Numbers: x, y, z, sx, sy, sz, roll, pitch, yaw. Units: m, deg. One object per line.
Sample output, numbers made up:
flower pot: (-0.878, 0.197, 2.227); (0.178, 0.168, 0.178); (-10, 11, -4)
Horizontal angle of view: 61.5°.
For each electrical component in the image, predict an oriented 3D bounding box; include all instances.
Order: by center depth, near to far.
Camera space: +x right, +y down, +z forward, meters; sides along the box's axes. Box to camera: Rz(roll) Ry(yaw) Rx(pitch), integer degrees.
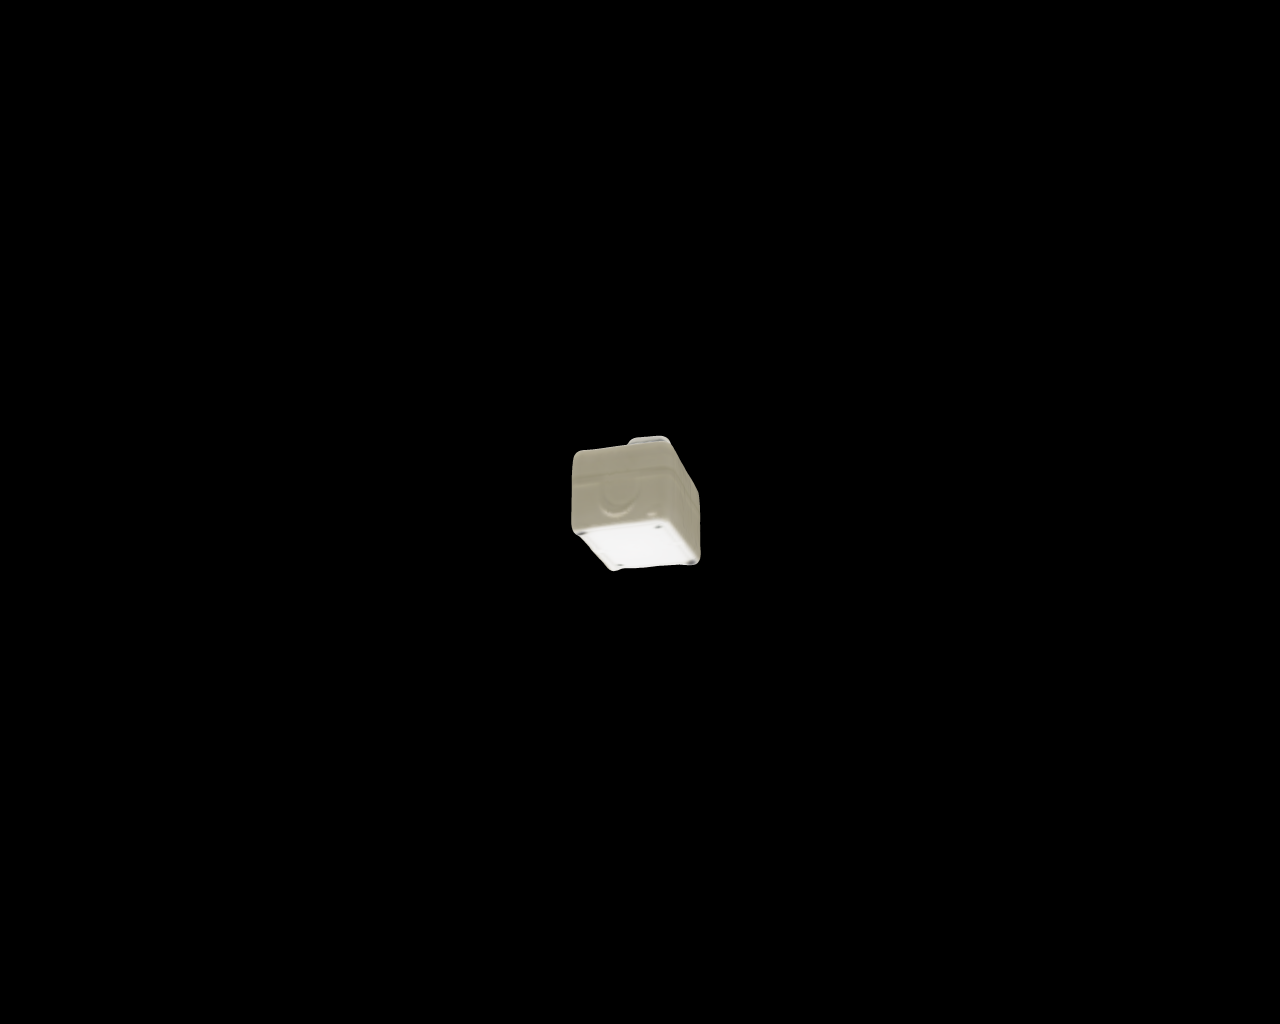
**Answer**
electrical component: (0.001, -0.003, 0.650); (0.062, 0.061, 0.096); (-6, -23, 14)
